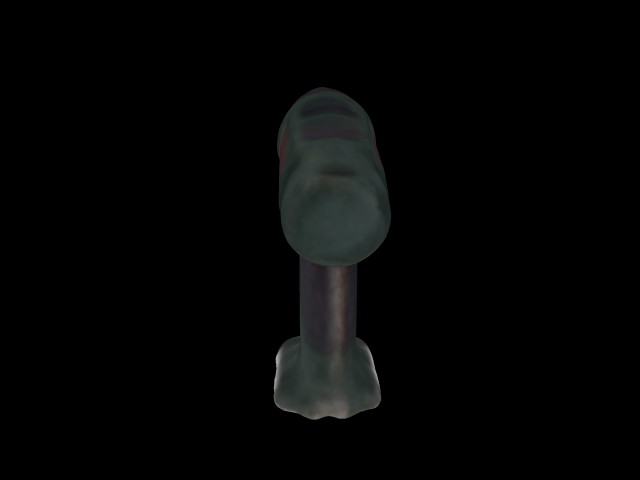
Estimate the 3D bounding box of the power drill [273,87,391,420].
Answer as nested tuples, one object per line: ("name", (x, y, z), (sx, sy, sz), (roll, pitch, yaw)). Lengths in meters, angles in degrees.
("power drill", (0.004, 0.001, 0.400), (0.075, 0.208, 0.229), (-1, 15, -3))
